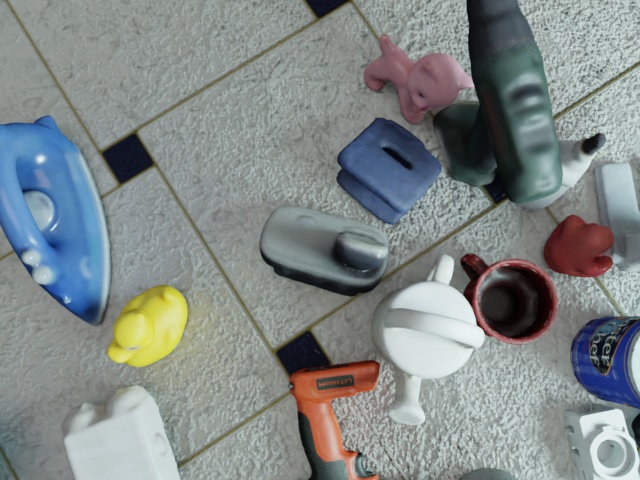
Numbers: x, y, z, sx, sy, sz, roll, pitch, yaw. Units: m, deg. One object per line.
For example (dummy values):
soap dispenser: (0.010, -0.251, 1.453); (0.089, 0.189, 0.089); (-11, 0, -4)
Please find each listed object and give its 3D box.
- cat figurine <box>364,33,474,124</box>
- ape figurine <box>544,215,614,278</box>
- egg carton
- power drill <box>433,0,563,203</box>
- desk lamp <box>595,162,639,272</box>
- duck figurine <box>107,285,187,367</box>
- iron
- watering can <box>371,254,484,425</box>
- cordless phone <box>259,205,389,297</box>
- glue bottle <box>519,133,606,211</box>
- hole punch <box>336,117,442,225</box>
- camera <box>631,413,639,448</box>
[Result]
cat figurine: (0.117, -0.197, 0.678); (0.128, 0.118, 0.067); (41, 84, 6)
ape figurine: (0.306, 0.006, 0.662); (0.076, 0.092, 0.078); (-14, 82, -2)
egg carton: (-0.219, 0.245, 0.639); (0.107, 0.069, 0.150); (-22, 82, -3)
power drill: (0.185, -0.144, 0.625); (0.075, 0.208, 0.229); (-17, 82, -2)
desk lamp: (0.391, -0.010, 0.604); (0.118, 0.213, 0.203); (-5, 82, 0)
duck figurine: (-0.201, 0.097, 0.652); (0.077, 0.086, 0.104); (36, 83, 5)
iron: (-0.318, -0.024, 0.641); (0.118, 0.141, 0.258); (-25, 83, -3)
watering can: (0.111, 0.101, 0.597); (0.101, 0.194, 0.173); (-5, 82, 0)
cordless phone: (0.006, 0.002, 0.616); (0.147, 0.185, 0.094); (12, 82, 2)
glue bottle: (0.270, -0.083, 0.634); (0.037, 0.173, 0.078); (24, 83, 4)
hole punch: (0.081, -0.088, 0.676); (0.108, 0.091, 0.101); (39, 84, 5)
camera: (0.424, 0.243, 0.624); (0.143, 0.101, 0.137); (-30, 83, -4)
